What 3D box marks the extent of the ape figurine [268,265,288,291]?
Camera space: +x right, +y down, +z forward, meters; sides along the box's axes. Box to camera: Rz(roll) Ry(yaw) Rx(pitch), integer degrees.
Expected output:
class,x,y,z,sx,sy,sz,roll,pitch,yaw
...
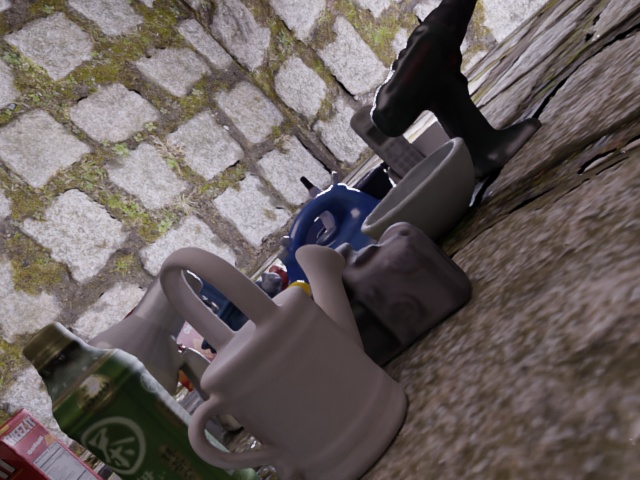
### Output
class,x,y,z,sx,sy,sz,roll,pitch,yaw
ape figurine,-0.063,0.086,1.089,0.078,0.092,0.076,-44,6,5

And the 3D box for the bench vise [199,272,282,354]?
class,x,y,z,sx,sy,sz,roll,pitch,yaw
bench vise,-0.151,0.099,0.968,0.207,0.220,0.121,-43,6,14

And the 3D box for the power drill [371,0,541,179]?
class,x,y,z,sx,sy,sz,roll,pitch,yaw
power drill,0.187,-0.198,0.763,0.230,0.208,0.075,-46,6,-11

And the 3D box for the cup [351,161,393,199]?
class,x,y,z,sx,sy,sz,roll,pitch,yaw
cup,0.112,-0.081,1.038,0.118,0.095,0.091,-48,7,-30

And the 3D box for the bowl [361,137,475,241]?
class,x,y,z,sx,sy,sz,roll,pitch,yaw
bowl,0.134,-0.044,0.709,0.167,0.075,0.167,-44,6,6

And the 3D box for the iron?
class,x,y,z,sx,sy,sz,roll,pitch,yaw
iron,0.008,0.003,0.922,0.259,0.141,0.118,-48,7,-35

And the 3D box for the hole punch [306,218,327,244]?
class,x,y,z,sx,sy,sz,roll,pitch,yaw
hole punch,0.029,-0.009,1.126,0.109,0.091,0.101,-45,6,-7

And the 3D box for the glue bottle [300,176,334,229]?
class,x,y,z,sx,sy,sz,roll,pitch,yaw
glue bottle,0.025,-0.052,1.047,0.078,0.173,0.037,-48,7,-33

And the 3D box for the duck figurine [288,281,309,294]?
class,x,y,z,sx,sy,sz,roll,pitch,yaw
duck figurine,-0.011,0.091,0.701,0.077,0.086,0.105,-42,6,26

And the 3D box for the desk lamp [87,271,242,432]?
class,x,y,z,sx,sy,sz,roll,pitch,yaw
desk lamp,-0.166,0.149,0.734,0.203,0.213,0.117,-47,7,-28

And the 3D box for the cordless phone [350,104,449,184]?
class,x,y,z,sx,sy,sz,roll,pitch,yaw
cordless phone,0.150,-0.166,0.917,0.147,0.185,0.094,-45,6,-4

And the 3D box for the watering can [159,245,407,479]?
class,x,y,z,sx,sy,sz,roll,pitch,yaw
watering can,-0.035,0.076,0.420,0.100,0.194,0.173,-40,7,34

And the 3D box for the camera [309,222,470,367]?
class,x,y,z,sx,sy,sz,roll,pitch,yaw
camera,0.055,0.037,0.544,0.143,0.101,0.137,-42,6,23
